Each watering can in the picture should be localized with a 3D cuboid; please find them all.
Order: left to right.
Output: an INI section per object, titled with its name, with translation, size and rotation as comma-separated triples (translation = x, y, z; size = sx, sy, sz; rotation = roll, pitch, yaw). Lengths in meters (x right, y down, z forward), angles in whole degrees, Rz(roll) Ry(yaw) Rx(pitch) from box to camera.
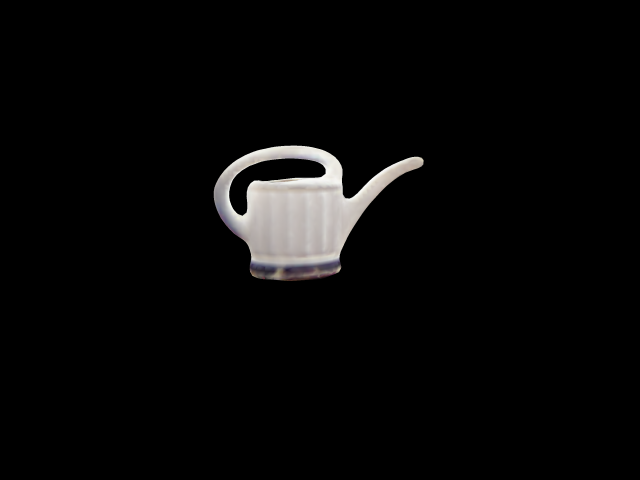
[watering can]
translation = 0.003, -0.043, 0.850
size = 0.348, 0.222, 0.105
rotation = -1, 10, -7
